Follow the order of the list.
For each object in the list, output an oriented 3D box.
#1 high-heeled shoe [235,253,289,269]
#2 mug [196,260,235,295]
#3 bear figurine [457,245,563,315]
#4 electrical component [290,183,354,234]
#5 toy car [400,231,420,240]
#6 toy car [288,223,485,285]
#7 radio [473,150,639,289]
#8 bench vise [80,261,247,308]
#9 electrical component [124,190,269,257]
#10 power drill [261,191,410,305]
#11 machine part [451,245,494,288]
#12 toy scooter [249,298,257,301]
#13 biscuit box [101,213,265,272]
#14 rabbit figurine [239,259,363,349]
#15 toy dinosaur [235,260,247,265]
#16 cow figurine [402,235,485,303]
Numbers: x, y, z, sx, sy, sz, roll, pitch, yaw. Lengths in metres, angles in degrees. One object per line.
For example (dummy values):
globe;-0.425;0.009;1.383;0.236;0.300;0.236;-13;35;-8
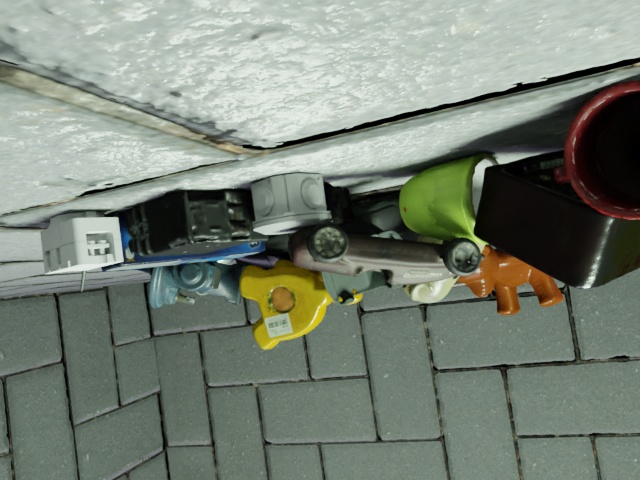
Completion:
high-heeled shoe;-0.002;-0.002;0.823;0.249;0.086;0.145;-19;-169;-31
mug;-0.201;0.037;0.957;0.107;0.109;0.081;-21;172;-1
bear figurine;0.282;0.058;0.863;0.196;0.132;0.120;-3;164;-43
electrical component;-0.027;-0.033;0.639;0.119;0.047;0.075;-11;175;20
toy car;0.149;0.003;0.830;0.056;0.073;0.201;-38;174;-38
toy car;0.067;0.018;0.547;0.202;0.053;0.089;7;170;-12
radio;0.263;-0.035;0.508;0.229;0.073;0.131;-13;-149;-34
bench vise;-0.234;0.038;0.816;0.241;0.128;0.224;12;-175;-3
electrical component;-0.123;-0.017;0.584;0.115;0.058;0.134;-9;177;42
power drill;0.027;0.008;0.705;0.232;0.085;0.207;-16;-166;-1
machine part;0.233;0.011;0.993;0.179;0.179;0.056;-9;173;8
toy scooter;-0.046;0.079;0.960;0.184;0.075;0.135;-23;141;-20
biscuit box;-0.165;-0.003;0.667;0.202;0.062;0.059;-5;175;-45
rabbit figurine;-0.026;0.071;0.811;0.162;0.122;0.173;-25;177;10
toy dinosaur;-0.104;0.039;1.136;0.192;0.131;0.404;-11;169;22
cow figurine;0.175;0.001;0.690;0.085;0.195;0.127;33;-159;-10
